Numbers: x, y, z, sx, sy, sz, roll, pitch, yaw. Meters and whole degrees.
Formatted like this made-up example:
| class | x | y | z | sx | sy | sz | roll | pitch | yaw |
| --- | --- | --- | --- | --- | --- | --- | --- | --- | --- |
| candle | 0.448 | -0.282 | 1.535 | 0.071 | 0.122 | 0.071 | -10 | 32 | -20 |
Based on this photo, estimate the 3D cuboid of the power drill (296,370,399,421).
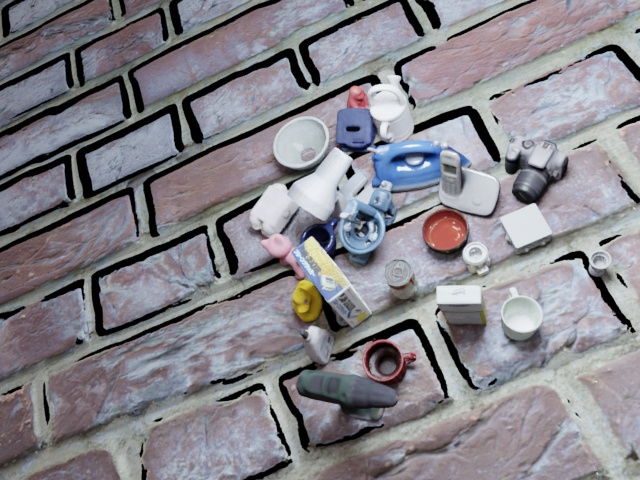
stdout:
| class | x | y | z | sx | sy | sz | roll | pitch | yaw |
| --- | --- | --- | --- | --- | --- | --- | --- | --- | --- |
| power drill | 0.074 | 0.332 | 1.226 | 0.229 | 0.209 | 0.075 | 5 | 68 | 21 |

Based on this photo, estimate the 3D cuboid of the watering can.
| class | x | y | z | sx | sy | sz | roll | pitch | yaw |
| --- | --- | --- | --- | --- | --- | --- | --- | --- | --- |
| watering can | 0.181 | -0.355 | 1.515 | 0.100 | 0.194 | 0.173 | -15 | 62 | 12 |

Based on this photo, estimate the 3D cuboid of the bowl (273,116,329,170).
| class | x | y | z | sx | sy | sz | roll | pitch | yaw |
| --- | --- | --- | --- | --- | --- | --- | --- | --- | --- |
| bowl | -0.044 | -0.261 | 1.619 | 0.167 | 0.075 | 0.167 | -7 | 64 | 16 |

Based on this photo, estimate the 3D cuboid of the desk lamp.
| class | x | y | z | sx | sy | sz | roll | pitch | yaw |
| --- | --- | --- | --- | --- | --- | --- | --- | --- | --- |
| desk lamp | 0.035 | -0.127 | 1.449 | 0.203 | 0.214 | 0.117 | -47 | 60 | -6 |

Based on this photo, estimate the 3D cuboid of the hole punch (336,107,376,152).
| class | x | y | z | sx | sy | sz | roll | pitch | yaw |
| --- | --- | --- | --- | --- | --- | --- | --- | --- | --- |
| hole punch | 0.099 | -0.303 | 1.579 | 0.108 | 0.091 | 0.101 | 4 | 68 | 21 |

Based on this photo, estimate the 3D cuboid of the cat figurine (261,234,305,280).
| class | x | y | z | sx | sy | sz | roll | pitch | yaw |
| --- | --- | --- | --- | --- | --- | --- | --- | --- | --- |
| cat figurine | -0.086 | 0.031 | 1.473 | 0.127 | 0.118 | 0.067 | 35 | 81 | 29 |

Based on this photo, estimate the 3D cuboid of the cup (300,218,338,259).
| class | x | y | z | sx | sy | sz | roll | pitch | yaw |
| --- | --- | --- | --- | --- | --- | --- | --- | --- | --- |
| cup | 0.013 | 0.005 | 1.464 | 0.091 | 0.095 | 0.118 | 33 | 80 | 29 |

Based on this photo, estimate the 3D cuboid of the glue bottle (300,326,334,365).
| class | x | y | z | sx | sy | sz | roll | pitch | yaw |
| --- | --- | --- | --- | --- | --- | --- | --- | --- | --- |
| glue bottle | -0.013 | 0.233 | 1.323 | 0.037 | 0.173 | 0.078 | 10 | 70 | 23 |

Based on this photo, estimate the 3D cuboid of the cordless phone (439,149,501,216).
| class | x | y | z | sx | sy | sz | roll | pitch | yaw |
| --- | --- | --- | --- | --- | --- | --- | --- | --- | --- |
| cordless phone | 0.351 | -0.143 | 1.364 | 0.147 | 0.185 | 0.094 | 16 | 73 | 25 |

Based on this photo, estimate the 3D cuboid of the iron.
| class | x | y | z | sx | sy | sz | roll | pitch | yaw |
| --- | --- | --- | --- | --- | --- | --- | --- | --- | --- |
| iron | 0.248 | -0.212 | 1.457 | 0.257 | 0.142 | 0.118 | -7 | 64 | 16 |

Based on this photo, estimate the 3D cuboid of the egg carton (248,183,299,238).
| class | x | y | z | sx | sy | sz | roll | pitch | yaw |
| --- | --- | --- | --- | --- | --- | --- | --- | --- | --- |
| egg carton | -0.122 | -0.080 | 1.565 | 0.107 | 0.069 | 0.150 | 28 | 78 | 28 |

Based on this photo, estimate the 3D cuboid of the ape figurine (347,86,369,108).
| class | x | y | z | sx | sy | sz | roll | pitch | yaw |
| --- | --- | --- | --- | --- | --- | --- | --- | --- | --- |
| ape figurine | 0.107 | -0.399 | 1.620 | 0.076 | 0.092 | 0.078 | 11 | 70 | 23 |

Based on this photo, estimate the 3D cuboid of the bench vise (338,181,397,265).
| class | x | y | z | sx | sy | sz | roll | pitch | yaw |
| --- | --- | --- | --- | --- | --- | --- | --- | --- | --- |
| bench vise | 0.103 | -0.066 | 1.394 | 0.121 | 0.220 | 0.207 | 4 | 68 | 21 |

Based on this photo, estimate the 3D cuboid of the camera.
| class | x | y | z | sx | sy | sz | roll | pitch | yaw |
| --- | --- | --- | --- | --- | --- | --- | --- | --- | --- |
| camera | 0.502 | -0.170 | 1.373 | 0.142 | 0.101 | 0.137 | 27 | 77 | 27 |

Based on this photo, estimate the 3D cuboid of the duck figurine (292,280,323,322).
| class | x | y | z | sx | sy | sz | roll | pitch | yaw |
| --- | --- | --- | --- | --- | --- | --- | --- | --- | --- |
| duck figurine | -0.041 | 0.144 | 1.424 | 0.077 | 0.086 | 0.104 | -14 | 63 | 13 |
